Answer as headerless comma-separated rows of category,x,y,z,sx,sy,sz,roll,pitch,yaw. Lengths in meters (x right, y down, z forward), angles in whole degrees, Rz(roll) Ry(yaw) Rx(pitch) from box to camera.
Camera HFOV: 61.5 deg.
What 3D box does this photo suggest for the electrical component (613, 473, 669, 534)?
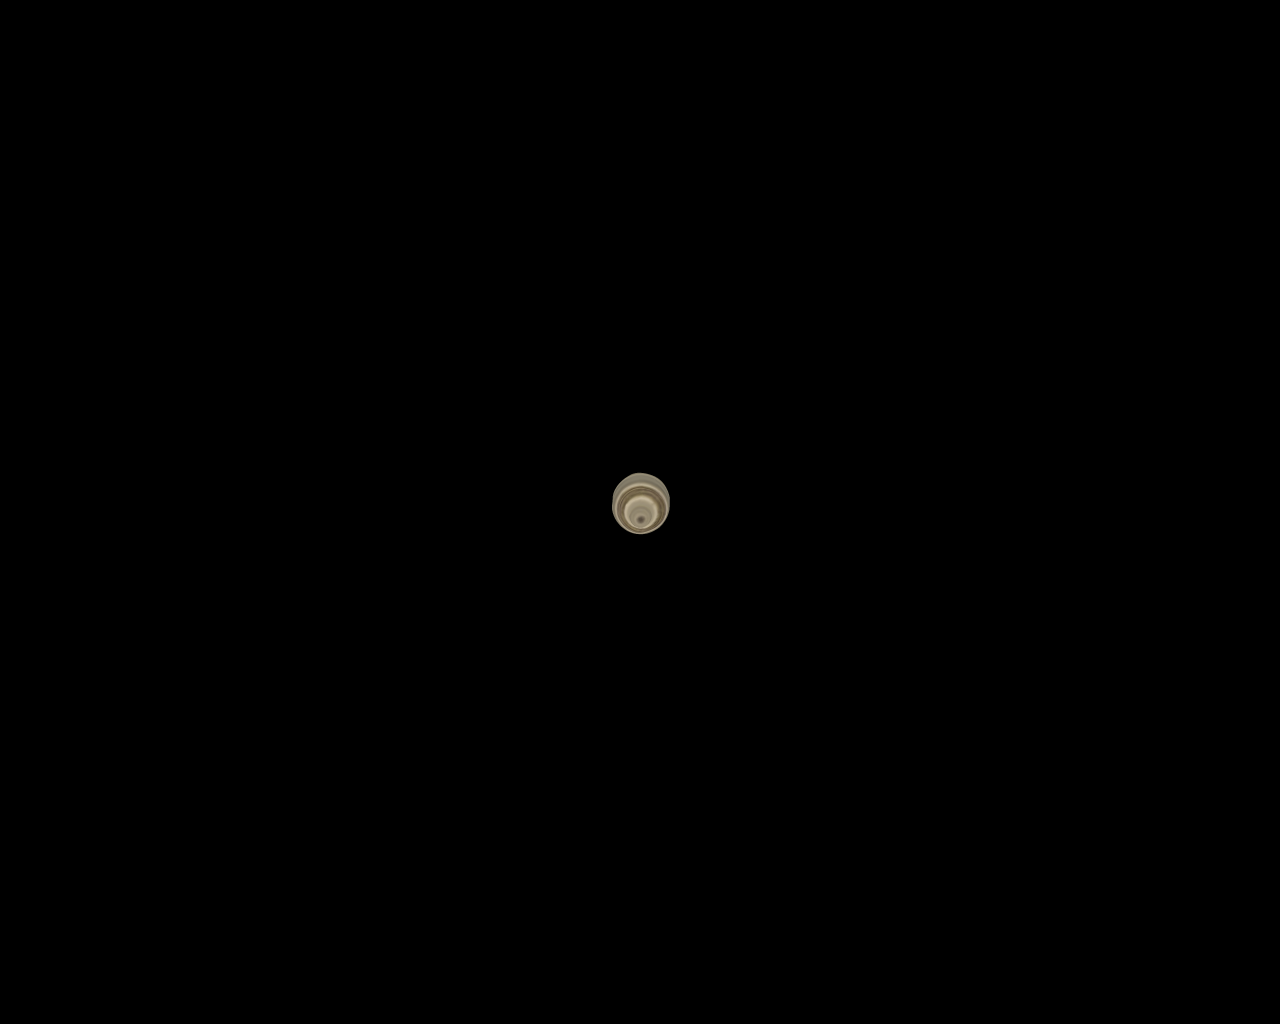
electrical component,0.001,-0.003,0.650,0.035,0.035,0.061,0,14,0
